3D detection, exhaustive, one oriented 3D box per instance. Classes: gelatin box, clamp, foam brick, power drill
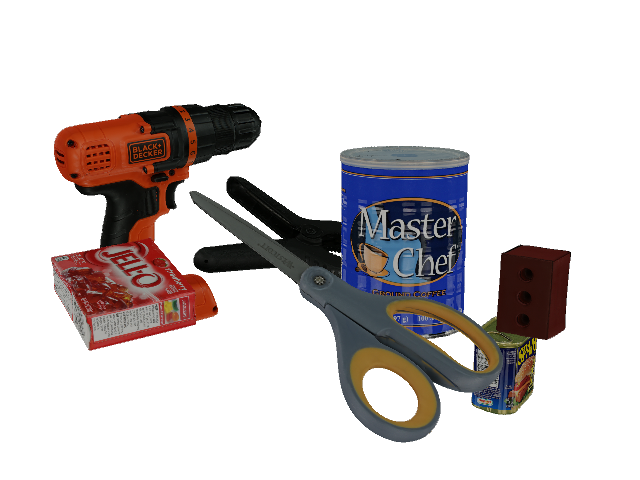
[{"bbox_3d":[-0.132,0.033,0.710,0.073,0.030,0.089,-12,30,-24],"label":"gelatin box"},{"bbox_3d":[-0.021,0.009,1.076,0.210,0.036,0.164,19,34,5],"label":"clamp"},{"bbox_3d":[0.200,0.048,1.000,0.053,0.078,0.051,8,15,30],"label":"foam brick"},{"bbox_3d":[-0.131,-0.022,0.912,0.184,0.188,0.057,-13,22,-30],"label":"power drill"}]

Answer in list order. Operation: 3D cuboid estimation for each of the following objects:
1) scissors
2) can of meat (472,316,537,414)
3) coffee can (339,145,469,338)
[{"bbox_3d":[-0.002,0.041,0.572,0.202,0.096,0.016,23,-39,11],"label":"scissors"},{"bbox_3d":[0.207,0.139,1.196,0.058,0.084,0.101,8,14,27],"label":"can of meat"},{"bbox_3d":[0.067,-0.001,0.859,0.103,0.140,0.103,0,11,0],"label":"coffee can"}]
